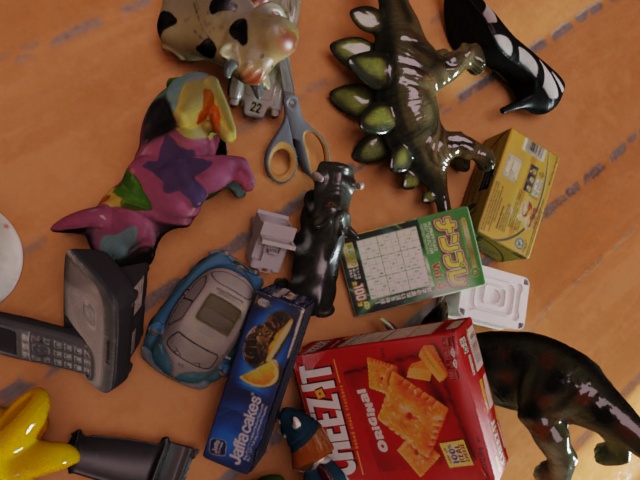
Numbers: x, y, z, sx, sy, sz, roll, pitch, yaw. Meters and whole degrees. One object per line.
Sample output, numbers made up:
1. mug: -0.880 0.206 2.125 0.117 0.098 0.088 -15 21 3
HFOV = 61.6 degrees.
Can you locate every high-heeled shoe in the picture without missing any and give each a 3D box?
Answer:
1. high-heeled shoe: 0.289 -0.301 0.819 0.145 0.086 0.248 -29 99 -23

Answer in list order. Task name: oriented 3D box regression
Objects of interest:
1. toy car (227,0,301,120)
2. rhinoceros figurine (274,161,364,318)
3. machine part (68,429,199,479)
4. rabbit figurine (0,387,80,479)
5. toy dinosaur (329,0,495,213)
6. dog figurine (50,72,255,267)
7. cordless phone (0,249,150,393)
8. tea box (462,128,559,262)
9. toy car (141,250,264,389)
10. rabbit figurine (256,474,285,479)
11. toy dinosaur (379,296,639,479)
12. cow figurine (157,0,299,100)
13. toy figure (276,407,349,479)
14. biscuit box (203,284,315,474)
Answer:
1. toy car: -0.071 -0.252 0.692 0.073 0.056 0.201 11 80 -19
2. rhinoceros figurine: -0.001 -0.002 0.660 0.073 0.112 0.190 12 87 -16
3. machine part: -0.211 0.247 0.592 0.139 0.039 0.084 25 81 -17
4. rabbit figurine: -0.309 0.217 0.488 0.162 0.173 0.122 -26 89 -16
5. toy dinosaur: 0.118 -0.220 0.731 0.198 0.105 0.471 -12 89 -21
6. dog figurine: -0.192 -0.071 0.599 0.219 0.108 0.191 -23 99 -18
7. cordless phone: -0.277 0.070 0.547 0.184 0.089 0.146 13 122 -6
8. tea box: 0.273 -0.063 0.789 0.098 0.068 0.169 28 76 -15
9. toy car: -0.123 0.090 0.609 0.109 0.103 0.161 36 75 -14
10. rabbit figurine: -0.074 0.345 0.593 0.170 0.121 0.159 23 72 0
11. toy dinosaur: 0.239 0.171 0.632 0.131 0.405 0.192 -36 119 -50
12. cow figurine: -0.110 -0.236 0.616 0.085 0.195 0.127 21 85 -58
13. toy figure: -0.003 0.257 0.600 0.057 0.064 0.154 3 60 -56
14. biscuit box: -0.068 0.155 0.606 0.059 0.063 0.202 19 95 9
